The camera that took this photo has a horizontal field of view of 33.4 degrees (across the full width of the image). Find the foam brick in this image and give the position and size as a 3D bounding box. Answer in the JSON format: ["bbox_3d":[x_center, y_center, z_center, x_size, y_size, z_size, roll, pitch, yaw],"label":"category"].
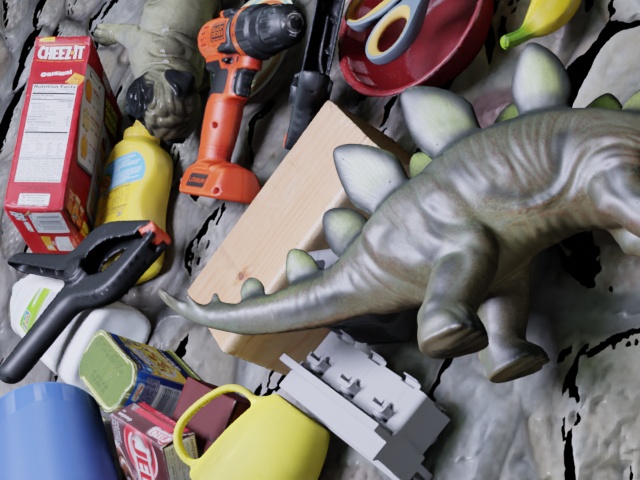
[{"bbox_3d":[-0.083,0.157,0.915,0.078,0.051,0.053,15,82,50],"label":"foam brick"}]

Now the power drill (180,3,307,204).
[{"bbox_3d":[-0.074,-0.129,1.011,0.185,0.057,0.187,9,89,63],"label":"power drill"}]

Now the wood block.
[{"bbox_3d":[-0.006,0.001,0.887,0.206,0.090,0.091,-52,42,13],"label":"wood block"}]

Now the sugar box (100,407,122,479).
[{"bbox_3d":[-0.232,0.212,1.052,0.177,0.048,0.093,17,83,47],"label":"sugar box"}]

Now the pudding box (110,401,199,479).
[{"bbox_3d":[-0.135,0.204,0.913,0.090,0.039,0.113,17,122,51],"label":"pudding box"}]

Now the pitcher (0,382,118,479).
[{"bbox_3d":[-0.230,0.250,0.909,0.149,0.145,0.243,-20,45,-3],"label":"pitcher"}]

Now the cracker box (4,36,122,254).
[{"bbox_3d":[-0.280,-0.091,1.177,0.072,0.164,0.213,1,65,3],"label":"cracker box"}]

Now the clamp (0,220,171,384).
[{"bbox_3d":[-0.239,0.047,1.056,0.210,0.036,0.164,-23,47,23],"label":"clamp"}]

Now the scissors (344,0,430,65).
[{"bbox_3d":[0.098,-0.210,0.858,0.202,0.016,0.096,-24,56,37],"label":"scissors"}]

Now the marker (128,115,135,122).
[{"bbox_3d":[-0.184,-0.133,1.208,0.121,0.020,0.020,23,87,50],"label":"marker"}]

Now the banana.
[{"bbox_3d":[0.172,-0.228,0.842,0.037,0.069,0.198,103,170,-54],"label":"banana"}]

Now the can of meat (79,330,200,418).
[{"bbox_3d":[-0.167,0.132,0.994,0.102,0.083,0.057,34,96,50],"label":"can of meat"}]

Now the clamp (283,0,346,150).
[{"bbox_3d":[-0.009,-0.126,0.925,0.172,0.039,0.120,102,-176,-47],"label":"clamp"}]

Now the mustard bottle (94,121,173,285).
[{"bbox_3d":[-0.200,-0.049,1.148,0.096,0.058,0.191,-21,55,40],"label":"mustard bottle"}]

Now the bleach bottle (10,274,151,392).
[{"bbox_3d":[-0.277,0.083,1.160,0.251,0.068,0.102,25,85,53],"label":"bleach bottle"}]

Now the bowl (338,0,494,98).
[{"bbox_3d":[0.092,-0.184,0.907,0.162,0.055,0.162,-25,53,37],"label":"bowl"}]
